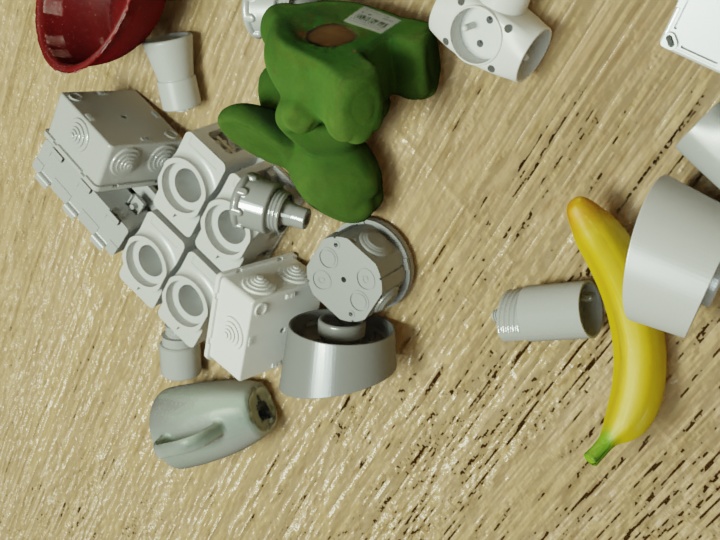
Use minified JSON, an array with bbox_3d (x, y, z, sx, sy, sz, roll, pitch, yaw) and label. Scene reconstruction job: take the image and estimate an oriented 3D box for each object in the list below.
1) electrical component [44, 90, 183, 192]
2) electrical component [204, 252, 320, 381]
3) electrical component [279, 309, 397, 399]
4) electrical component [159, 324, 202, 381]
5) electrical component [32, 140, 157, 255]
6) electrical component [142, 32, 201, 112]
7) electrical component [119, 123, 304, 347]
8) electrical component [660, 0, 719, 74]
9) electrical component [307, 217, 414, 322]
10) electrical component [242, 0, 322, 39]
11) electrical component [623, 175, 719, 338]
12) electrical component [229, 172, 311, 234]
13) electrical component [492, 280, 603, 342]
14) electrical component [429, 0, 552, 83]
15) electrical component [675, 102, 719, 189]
[{"bbox_3d":[-0.219,-0.119,0.964,0.100,0.100,0.048,45,124,26],"label":"electrical component"},{"bbox_3d":[-0.082,0.041,0.938,0.048,0.100,0.099,35,126,34],"label":"electrical component"},{"bbox_3d":[-0.018,0.071,0.907,0.099,0.099,0.064,13,110,30],"label":"electrical component"},{"bbox_3d":[-0.177,0.072,1.052,0.040,0.040,0.078,14,116,30],"label":"electrical component"},{"bbox_3d":[-0.248,-0.077,1.023,0.121,0.063,0.078,47,128,7],"label":"electrical component"},{"bbox_3d":[-0.162,-0.171,0.942,0.044,0.044,0.065,6,116,33],"label":"electrical component"},{"bbox_3d":[-0.140,-0.029,0.972,0.105,0.060,0.186,43,127,13],"label":"electrical component"},{"bbox_3d":[0.245,-0.152,0.660,0.096,0.061,0.061,29,123,13],"label":"electrical component"},{"bbox_3d":[0.000,0.000,0.894,0.080,0.051,0.080,14,116,30],"label":"electrical component"},{"bbox_3d":[-0.060,-0.207,0.855,0.062,0.048,0.048,7,113,24],"label":"electrical component"},{"bbox_3d":[0.211,-0.007,0.717,0.064,0.099,0.099,25,121,17],"label":"electrical component"},{"bbox_3d":[-0.071,-0.049,0.864,0.062,0.048,0.048,18,119,14],"label":"electrical component"},{"bbox_3d":[0.138,0.032,0.817,0.081,0.043,0.043,-6,105,36],"label":"electrical component"},{"bbox_3d":[0.097,-0.184,0.754,0.077,0.044,0.079,35,128,18],"label":"electrical component"},{"bbox_3d":[0.258,-0.080,0.688,0.077,0.043,0.079,46,127,10],"label":"electrical component"}]
